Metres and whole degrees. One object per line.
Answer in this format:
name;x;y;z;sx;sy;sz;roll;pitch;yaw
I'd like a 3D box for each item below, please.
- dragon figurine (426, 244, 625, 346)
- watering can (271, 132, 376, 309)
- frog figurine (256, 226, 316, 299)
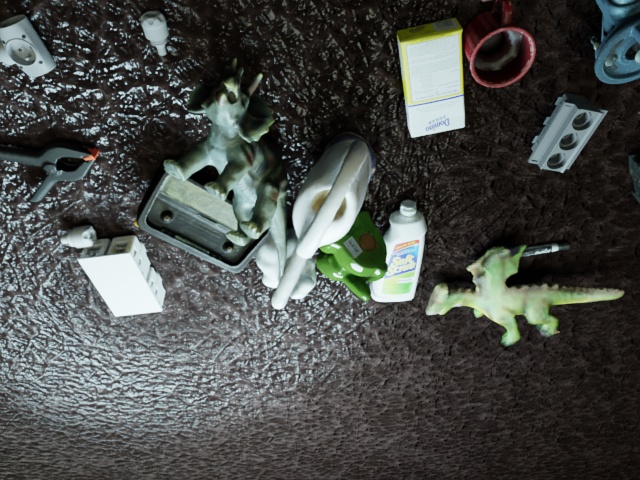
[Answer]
dragon figurine;0.433;0.103;1.125;0.408;0.125;0.238;-21;128;15
watering can;0.003;-0.045;0.889;0.104;0.229;0.340;28;131;-3
frog figurine;-0.069;0.052;1.013;0.122;0.163;0.135;26;128;-23
